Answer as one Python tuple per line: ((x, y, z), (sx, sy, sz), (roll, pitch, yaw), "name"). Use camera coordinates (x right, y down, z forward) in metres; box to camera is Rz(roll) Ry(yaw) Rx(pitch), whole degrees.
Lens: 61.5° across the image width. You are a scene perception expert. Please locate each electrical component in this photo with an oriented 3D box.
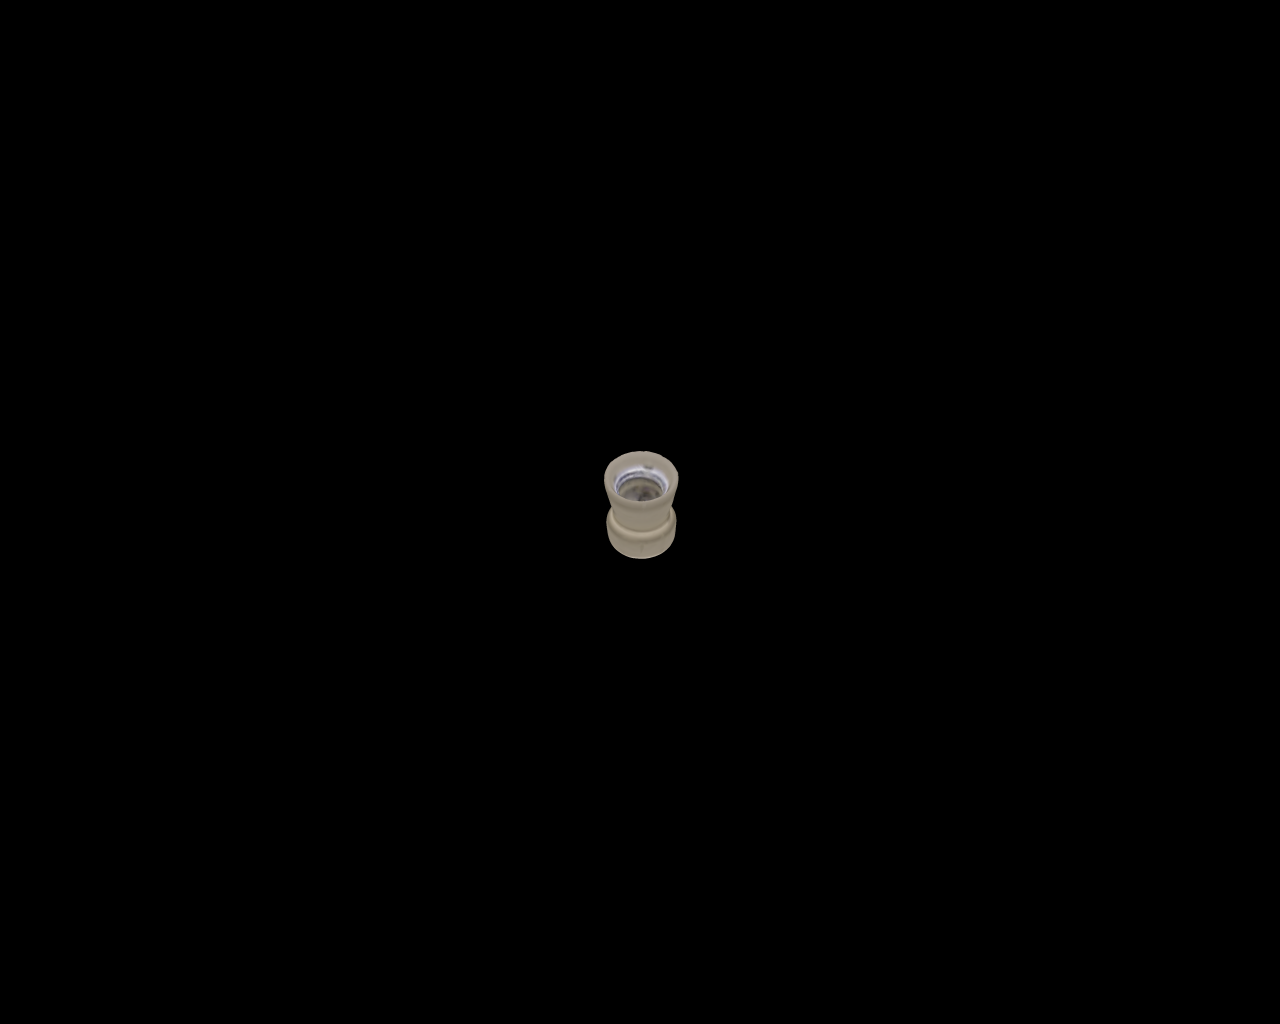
((0.001, -0.003, 0.650), (0.045, 0.045, 0.055), (0, -43, 0), "electrical component")
